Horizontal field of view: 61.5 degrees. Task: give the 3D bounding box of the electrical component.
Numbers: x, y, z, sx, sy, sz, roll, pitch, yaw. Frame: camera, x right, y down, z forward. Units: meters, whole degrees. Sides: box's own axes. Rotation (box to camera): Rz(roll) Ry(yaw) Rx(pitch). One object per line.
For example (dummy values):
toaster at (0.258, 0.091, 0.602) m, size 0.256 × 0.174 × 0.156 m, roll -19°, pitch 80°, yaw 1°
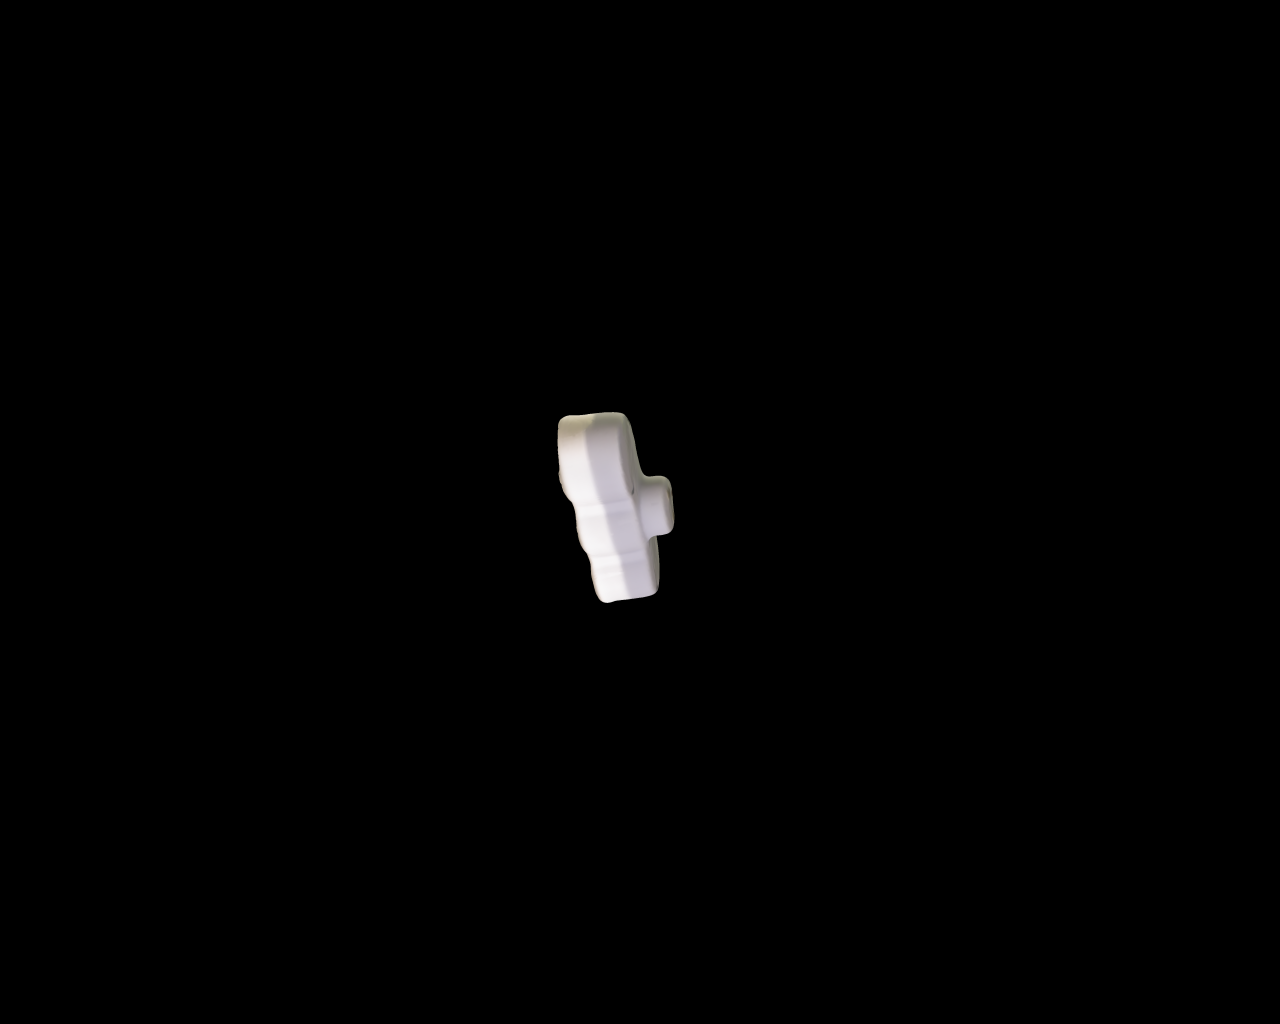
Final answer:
electrical component at (0.001, -0.003, 0.650) m, size 0.074 × 0.138 × 0.052 m, roll -7°, pitch 43°, yaw 7°
